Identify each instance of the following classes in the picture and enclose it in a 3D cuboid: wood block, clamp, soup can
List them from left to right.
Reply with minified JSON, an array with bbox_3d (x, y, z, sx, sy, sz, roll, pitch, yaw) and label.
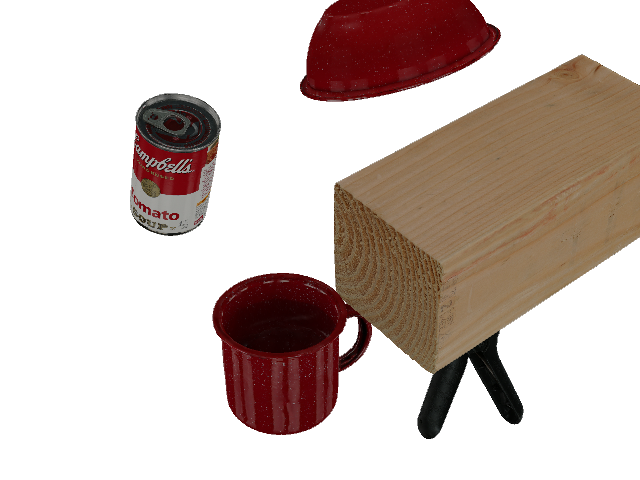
[{"bbox_3d":[-0.122,-0.062,0.885,0.068,0.068,0.102,0,-42,-15],"label":"soup can"},{"bbox_3d":[0.128,0.099,0.975,0.120,0.171,0.039,-13,2,-40],"label":"clamp"},{"bbox_3d":[0.115,-0.021,0.644,0.205,0.090,0.091,-29,48,-27],"label":"wood block"}]

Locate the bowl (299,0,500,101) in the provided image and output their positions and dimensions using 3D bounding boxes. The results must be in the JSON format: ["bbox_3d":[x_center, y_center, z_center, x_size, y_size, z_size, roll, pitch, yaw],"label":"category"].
[{"bbox_3d":[0.054,-0.164,0.827,0.162,0.055,0.162,-15,23,6],"label":"bowl"}]

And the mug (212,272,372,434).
[{"bbox_3d":[-0.017,0.079,0.762,0.117,0.081,0.093,-17,38,-22],"label":"mug"}]
